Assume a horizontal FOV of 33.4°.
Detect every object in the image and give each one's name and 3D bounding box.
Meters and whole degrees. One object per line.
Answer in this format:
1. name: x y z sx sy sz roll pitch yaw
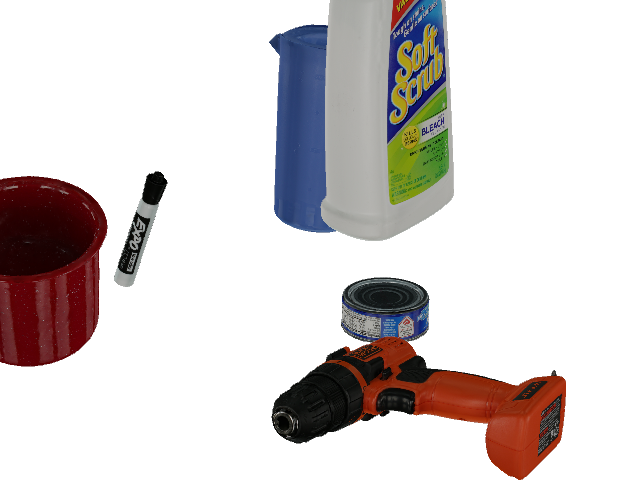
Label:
1. pitcher: 0.015 -0.135 1.314 0.144 0.243 0.149 -5 25 -23
2. power drill: 0.078 0.125 0.810 0.188 0.057 0.184 11 17 30
3. tuna can: 0.063 0.067 1.033 0.086 0.034 0.086 0 21 0
4. marker: -0.161 -0.010 0.958 0.020 0.121 0.020 17 31 -11
5. bleach bottle: 0.042 -0.132 0.718 0.102 0.251 0.068 -29 36 -37
6. mug: -0.182 0.027 0.635 0.093 0.081 0.117 28 45 21
